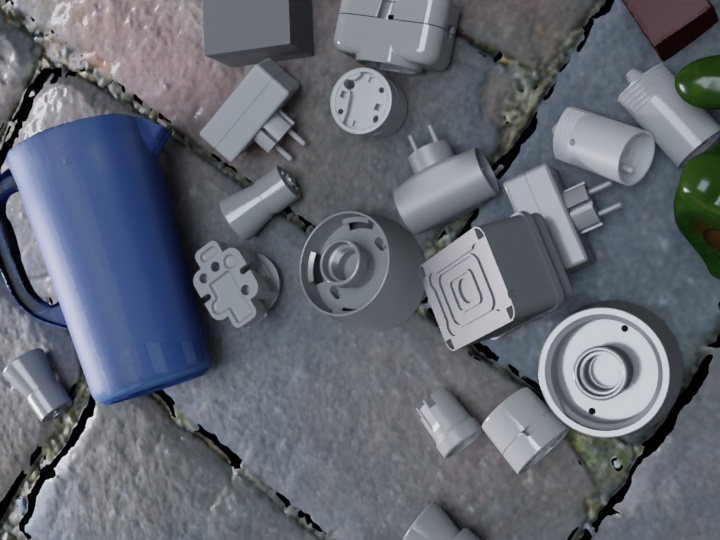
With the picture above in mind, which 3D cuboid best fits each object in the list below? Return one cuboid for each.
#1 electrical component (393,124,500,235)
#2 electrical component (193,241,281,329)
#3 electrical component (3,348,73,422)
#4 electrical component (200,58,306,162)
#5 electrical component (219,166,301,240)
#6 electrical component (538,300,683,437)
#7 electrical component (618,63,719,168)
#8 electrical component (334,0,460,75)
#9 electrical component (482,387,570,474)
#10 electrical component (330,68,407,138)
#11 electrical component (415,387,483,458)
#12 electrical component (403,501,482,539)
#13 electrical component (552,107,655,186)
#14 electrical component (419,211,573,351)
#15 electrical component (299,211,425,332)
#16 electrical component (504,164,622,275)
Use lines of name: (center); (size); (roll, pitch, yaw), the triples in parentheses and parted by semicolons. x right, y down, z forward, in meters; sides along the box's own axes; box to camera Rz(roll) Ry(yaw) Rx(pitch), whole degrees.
electrical component: (0.064, -0.081, 0.888); (0.077, 0.044, 0.079); (-26, 79, 20)
electrical component: (-0.105, 0.013, 0.949); (0.058, 0.057, 0.078); (-36, 76, 18)
electrical component: (-0.309, 0.114, 1.039); (0.044, 0.044, 0.065); (-41, 80, 17)
electrical component: (-0.083, -0.129, 0.947); (0.076, 0.047, 0.083); (41, 110, -6)
electrical component: (-0.086, -0.062, 0.952); (0.065, 0.044, 0.044); (-34, 77, 13)
electrical component: (0.189, 0.077, 0.826); (0.108, 0.060, 0.108); (0, 89, 22)
electrical component: (0.233, -0.122, 0.821); (0.043, 0.043, 0.081); (-42, 75, 16)
electrical component: (0.030, -0.198, 0.900); (0.095, 0.054, 0.059); (13, 94, 22)
electrical component: (0.130, 0.126, 0.853); (0.055, 0.055, 0.047); (-47, 69, 15)
electrical component: (0.009, -0.139, 0.910); (0.055, 0.047, 0.055); (0, 89, 22)
electrical component: (0.072, 0.125, 0.885); (0.040, 0.040, 0.046); (-43, 69, 16)
electrical component: (0.069, 0.224, 0.880); (0.055, 0.045, 0.045); (37, 102, 18)
electrical component: (0.183, -0.098, 0.836); (0.081, 0.043, 0.043); (30, 101, 44)
electrical component: (0.104, 0.009, 0.834); (0.113, 0.057, 0.078); (-39, 70, 61)
electrical component: (0.000, 0.000, 0.916); (0.099, 0.064, 0.099); (-8, 75, 31)
electrical component: (0.167, -0.045, 0.845); (0.076, 0.047, 0.083); (-25, 80, 19)
